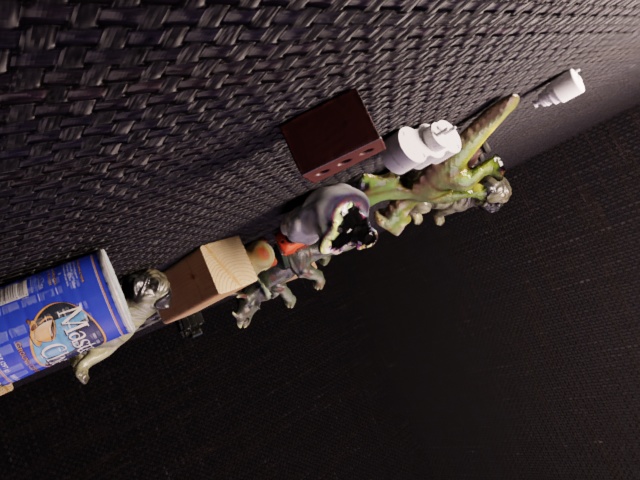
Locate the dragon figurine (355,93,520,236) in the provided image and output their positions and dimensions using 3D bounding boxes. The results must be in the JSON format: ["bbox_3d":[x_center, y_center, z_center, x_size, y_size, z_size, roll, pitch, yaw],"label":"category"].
[{"bbox_3d":[0.176,-0.109,0.903,0.243,0.124,0.403,-18,158,-6],"label":"dragon figurine"}]

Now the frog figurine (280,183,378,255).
[{"bbox_3d":[0.003,-0.043,0.863,0.139,0.120,0.161,-30,-146,-27],"label":"frog figurine"}]
